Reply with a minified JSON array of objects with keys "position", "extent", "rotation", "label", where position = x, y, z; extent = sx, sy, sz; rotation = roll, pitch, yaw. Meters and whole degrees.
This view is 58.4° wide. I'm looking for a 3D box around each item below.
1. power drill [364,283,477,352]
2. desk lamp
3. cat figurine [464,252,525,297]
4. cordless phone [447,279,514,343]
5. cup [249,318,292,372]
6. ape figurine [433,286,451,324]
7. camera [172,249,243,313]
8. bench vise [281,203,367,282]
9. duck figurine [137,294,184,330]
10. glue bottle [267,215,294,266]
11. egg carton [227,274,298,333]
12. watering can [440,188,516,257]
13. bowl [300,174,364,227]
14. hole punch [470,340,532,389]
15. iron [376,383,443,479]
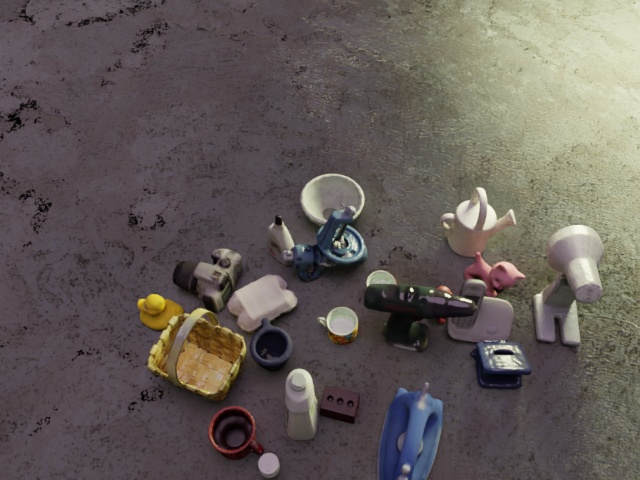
[{"position":[0.208,0.165,1.250],"extent":[0.229,0.208,0.075],"rotation":[12,56,7],"label":"power drill"},{"position":[0.567,0.102,1.294],"extent":[0.118,0.214,0.203],"rotation":[6,56,4],"label":"desk lamp"},{"position":[0.417,0.077,1.367],"extent":[0.067,0.118,0.127],"rotation":[-39,64,-23],"label":"cat figurine"},{"position":[0.364,0.153,1.274],"extent":[0.147,0.185,0.094],"rotation":[3,56,2],"label":"cordless phone"},{"position":[-0.109,0.240,1.264],"extent":[0.092,0.095,0.117],"rotation":[-13,57,-9],"label":"cup"},{"position":[0.281,0.141,1.337],"extent":[0.078,0.092,0.076],"rotation":[-28,60,-18],"label":"ape figurine"},{"position":[-0.272,0.079,1.369],"extent":[0.136,0.101,0.143],"rotation":[18,57,11],"label":"camera"},{"position":[0.019,0.013,1.345],"extent":[0.208,0.220,0.121],"rotation":[-28,60,-18],"label":"bench vise"},{"position":[-0.371,0.159,1.322],"extent":[0.104,0.086,0.077],"rotation":[5,56,3],"label":"duck figurine"},{"position":[-0.097,-0.007,1.386],"extent":[0.078,0.173,0.037],"rotation":[35,62,21],"label":"glue bottle"},{"position":[-0.135,0.147,1.342],"extent":[0.150,0.069,0.107],"rotation":[-29,60,-19],"label":"egg carton"},{"position":[0.388,-0.052,1.409],"extent":[0.173,0.194,0.100],"rotation":[-15,57,-11],"label":"watering can"},{"position":[0.031,-0.089,1.503],"extent":[0.167,0.075,0.167],"rotation":[0,56,0],"label":"bowl"},{"position":[0.395,0.264,1.255],"extent":[0.108,0.091,0.101],"rotation":[1,56,0],"label":"hole punch"},{"position":[0.175,0.409,1.123],"extent":[0.118,0.141,0.258],"rotation":[15,57,9],"label":"iron"}]
